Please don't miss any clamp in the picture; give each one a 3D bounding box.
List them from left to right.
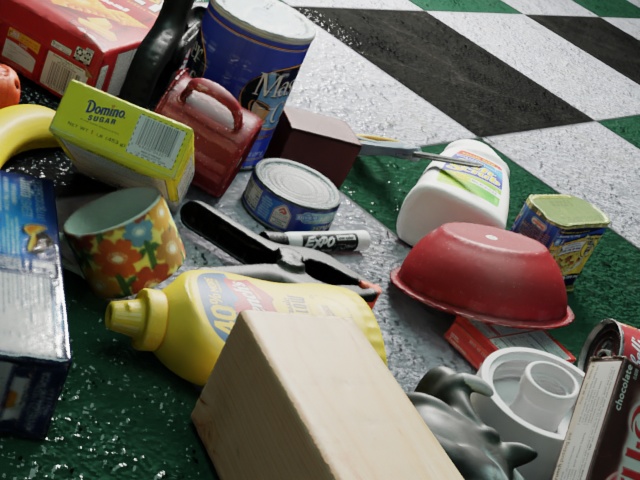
[{"bbox_3d":[-0.140,-0.184,0.977,0.036,0.165,0.210,21,63,2],"label":"clamp"},{"bbox_3d":[-0.036,0.020,0.843,0.171,0.039,0.120,16,34,-27],"label":"clamp"}]

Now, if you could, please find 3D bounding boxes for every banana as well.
[{"bbox_3d":[-0.243,-0.070,0.832,0.069,0.037,0.197,27,27,6],"label":"banana"}]

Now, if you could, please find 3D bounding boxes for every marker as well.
[{"bbox_3d":[-0.006,0.001,0.920,0.120,0.020,0.020,-1,37,-40],"label":"marker"}]

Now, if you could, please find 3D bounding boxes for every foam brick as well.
[{"bbox_3d":[-0.009,-0.092,1.051,0.078,0.051,0.053,12,29,-24],"label":"foam brick"}]

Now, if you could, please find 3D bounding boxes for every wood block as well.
[{"bbox_3d":[0.013,0.141,0.607,0.090,0.091,0.206,6,32,-34],"label":"wood block"}]

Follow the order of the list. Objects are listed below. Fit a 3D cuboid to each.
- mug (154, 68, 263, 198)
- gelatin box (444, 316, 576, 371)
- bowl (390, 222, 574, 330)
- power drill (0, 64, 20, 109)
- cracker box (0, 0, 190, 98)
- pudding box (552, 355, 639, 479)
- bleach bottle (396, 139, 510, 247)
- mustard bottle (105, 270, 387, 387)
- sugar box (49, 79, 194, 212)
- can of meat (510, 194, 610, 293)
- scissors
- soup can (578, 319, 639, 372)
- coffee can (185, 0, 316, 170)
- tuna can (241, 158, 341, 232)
[{"bbox_3d":[-0.099,-0.095,0.918,0.081,0.117,0.093,30,54,-2],"label":"mug"},{"bbox_3d":[0.158,0.090,0.886,0.089,0.030,0.073,-3,39,-44],"label":"gelatin box"},{"bbox_3d":[0.144,0.023,0.915,0.162,0.055,0.162,10,13,-3],"label":"bowl"},{"bbox_3d":[-0.362,-0.168,0.890,0.184,0.057,0.188,5,35,-40],"label":"power drill"},{"bbox_3d":[-0.234,-0.214,1.059,0.164,0.072,0.213,30,27,9],"label":"cracker box"},{"bbox_3d":[0.208,0.147,0.723,0.090,0.113,0.039,32,-23,-26],"label":"pudding box"},{"bbox_3d":[0.145,-0.055,1.102,0.102,0.068,0.250,24,25,1],"label":"bleach bottle"},{"bbox_3d":[-0.053,0.063,0.730,0.191,0.058,0.096,9,37,-27],"label":"mustard bottle"},{"bbox_3d":[-0.143,-0.066,0.804,0.093,0.048,0.176,23,-5,-5],"label":"sugar box"},{"bbox_3d":[0.223,0.004,1.034,0.101,0.084,0.057,-4,38,-43],"label":"can of meat"},{"bbox_3d":[0.071,-0.088,1.072,0.096,0.016,0.202,-3,13,-23],"label":"scissors"},{"bbox_3d":[0.278,0.114,0.900,0.102,0.069,0.068,20,27,-11],"label":"soup can"},{"bbox_3d":[-0.077,-0.152,1.001,0.102,0.140,0.103,19,27,-11],"label":"coffee can"},{"bbox_3d":[-0.025,-0.038,0.959,0.086,0.034,0.086,19,28,-11],"label":"tuna can"}]
